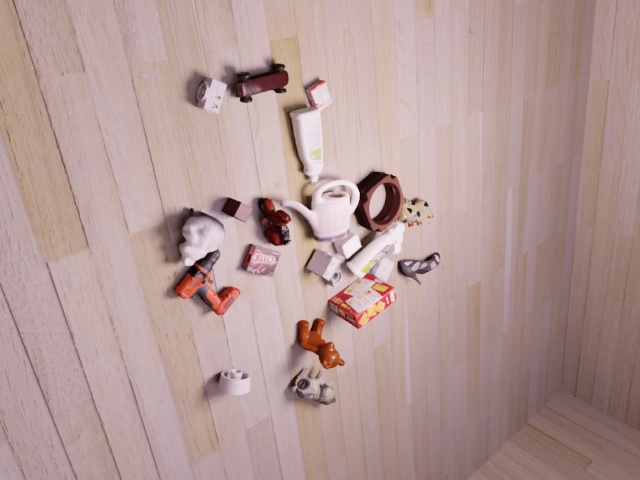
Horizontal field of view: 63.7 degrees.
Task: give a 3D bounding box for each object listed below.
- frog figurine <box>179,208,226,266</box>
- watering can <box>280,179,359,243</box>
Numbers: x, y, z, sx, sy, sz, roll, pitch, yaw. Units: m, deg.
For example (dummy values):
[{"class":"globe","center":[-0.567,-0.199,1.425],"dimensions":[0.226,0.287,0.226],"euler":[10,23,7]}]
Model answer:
[{"class":"frog figurine","center":[-0.359,0.003,1.530],"dimensions":[0.161,0.123,0.135],"euler":[-67,153,-17]},{"class":"watering can","center":[0.006,-0.091,1.815],"dimensions":[0.351,0.105,0.220],"euler":[-19,117,-35]}]
